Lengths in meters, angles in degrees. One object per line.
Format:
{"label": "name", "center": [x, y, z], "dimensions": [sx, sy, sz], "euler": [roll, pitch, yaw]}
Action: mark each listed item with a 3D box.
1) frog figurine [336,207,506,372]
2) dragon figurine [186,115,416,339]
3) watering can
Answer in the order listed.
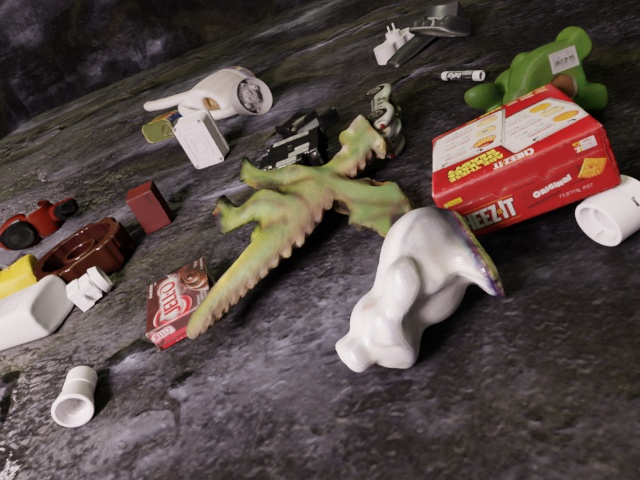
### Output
{"label": "frog figurine", "center": [0.078, 0.047, 0.478], "dimensions": [0.159, 0.123, 0.137], "euler": [-30, -4, 10]}
{"label": "dragon figurine", "center": [0.002, -0.034, 0.682], "dimensions": [0.242, 0.119, 0.420], "euler": [-3, 44, 20]}
{"label": "watering can", "center": [-0.324, -0.412, 1.465], "dimensions": [0.349, 0.101, 0.229], "euler": [14, 46, 30]}
